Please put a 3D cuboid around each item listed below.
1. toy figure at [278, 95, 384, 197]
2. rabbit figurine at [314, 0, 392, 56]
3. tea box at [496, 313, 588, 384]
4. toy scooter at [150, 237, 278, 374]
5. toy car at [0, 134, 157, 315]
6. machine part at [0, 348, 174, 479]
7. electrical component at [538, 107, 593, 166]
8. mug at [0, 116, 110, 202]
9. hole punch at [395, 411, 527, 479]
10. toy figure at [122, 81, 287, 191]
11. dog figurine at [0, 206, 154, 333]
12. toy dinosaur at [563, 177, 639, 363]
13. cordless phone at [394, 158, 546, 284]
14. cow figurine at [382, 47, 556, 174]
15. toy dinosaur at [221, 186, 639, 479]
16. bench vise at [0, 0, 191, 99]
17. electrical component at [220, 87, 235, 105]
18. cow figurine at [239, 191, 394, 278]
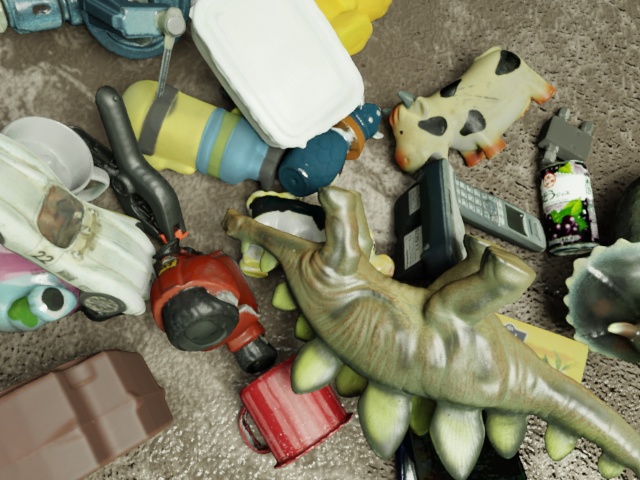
[{"bbox_3d":[0.015,-0.109,0.605,0.058,0.064,0.154,24,52,28],"label":"toy figure"},{"bbox_3d":[0.007,-0.271,0.634,0.162,0.121,0.173,42,62,12],"label":"rabbit figurine"},{"bbox_3d":[0.174,0.115,0.567,0.170,0.098,0.068,19,78,-5],"label":"tea box"},{"bbox_3d":[-0.108,0.051,0.522,0.075,0.183,0.135,-31,59,3],"label":"toy scooter"},{"bbox_3d":[-0.205,-0.007,0.428,0.056,0.201,0.073,-21,48,25],"label":"toy car"},{"bbox_3d":[-0.237,0.172,0.451,0.201,0.201,0.087,-27,81,-11],"label":"machine part"},{"bbox_3d":[0.305,-0.121,0.664,0.063,0.021,0.094,30,63,-1],"label":"electrical component"},{"bbox_3d":[-0.272,-0.058,0.525,0.109,0.107,0.081,3,68,-49],"label":"mug"},{"bbox_3d":[0.136,0.217,0.558,0.142,0.092,0.116,-1,49,-4],"label":"hole punch"},{"bbox_3d":[-0.127,-0.114,0.580,0.180,0.089,0.082,20,49,1],"label":"toy figure"},{"bbox_3d":[-0.299,0.044,0.526,0.219,0.191,0.108,-17,82,24],"label":"dog figurine"},{"bbox_3d":[0.383,-0.001,0.586,0.192,0.131,0.405,37,56,-12],"label":"toy dinosaur"},{"bbox_3d":[0.179,0.005,0.593,0.184,0.088,0.147,19,52,-19],"label":"cordless phone"},{"bbox_3d":[0.163,-0.150,0.628,0.195,0.085,0.127,-44,93,-11],"label":"cow figurine"},{"bbox_3d":[0.100,0.088,0.464,0.472,0.105,0.198,25,102,18],"label":"toy dinosaur"},{"bbox_3d":[-0.219,-0.240,0.546,0.223,0.128,0.241,-13,37,-36],"label":"bench vise"},{"bbox_3d":[-0.093,-0.195,0.594,0.045,0.102,0.078,-40,93,-17],"label":"electrical component"},{"bbox_3d":[0.000,-0.001,0.588,0.167,0.068,0.098,7,72,-7],"label":"cow figurine"}]
